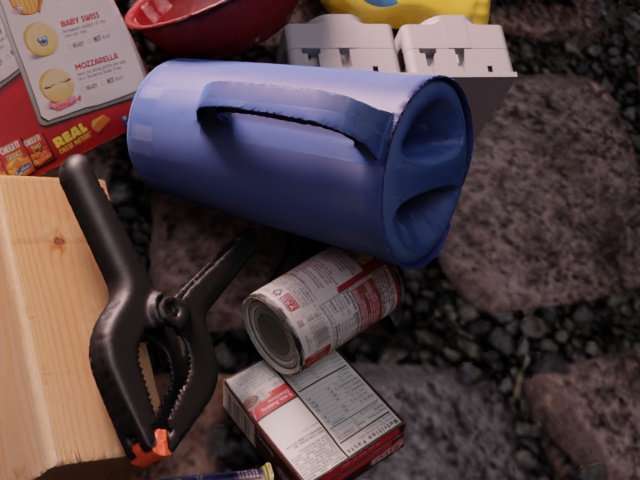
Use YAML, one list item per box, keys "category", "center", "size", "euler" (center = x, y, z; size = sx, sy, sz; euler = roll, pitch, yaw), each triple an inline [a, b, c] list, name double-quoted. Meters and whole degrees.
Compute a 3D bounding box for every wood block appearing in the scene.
- category: "wood block"
  center: [-0.184, 0.067, 0.745]
  size: [0.090, 0.090, 0.206]
  euler: [0, 63, -39]

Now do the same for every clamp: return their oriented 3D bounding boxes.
- category: "clamp"
  center: [-0.006, 0.001, 0.860]
  size: [0.120, 0.039, 0.171]
  euler: [-5, 69, -20]
- category: "clamp"
  center: [-0.102, 0.052, 0.730]
  size: [0.164, 0.036, 0.210]
  euler: [16, 55, -39]

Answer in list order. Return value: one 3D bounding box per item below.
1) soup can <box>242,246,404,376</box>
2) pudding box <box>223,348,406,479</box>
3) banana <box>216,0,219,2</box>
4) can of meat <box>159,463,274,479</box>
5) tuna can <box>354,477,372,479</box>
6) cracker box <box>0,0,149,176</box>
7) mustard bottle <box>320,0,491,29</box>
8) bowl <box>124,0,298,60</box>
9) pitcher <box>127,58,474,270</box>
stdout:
- category: "soup can"
  center: [0.002, 0.047, 0.783]
  size: [0.102, 0.069, 0.068]
  euler: [-30, 75, -29]
- category: "pudding box"
  center: [-0.006, 0.128, 0.781]
  size: [0.089, 0.039, 0.114]
  euler: [-28, 54, -24]
- category: "banana"
  center: [-0.052, -0.251, 0.968]
  size: [0.069, 0.037, 0.197]
  euler: [36, 63, 5]
- category: "can of meat"
  center: [-0.071, 0.211, 0.737]
  size: [0.083, 0.057, 0.102]
  euler: [-4, 66, -12]
- category: "tuna can"
  center: [0.022, 0.216, 0.767]
  size: [0.086, 0.034, 0.086]
  euler: [5, 64, -11]
- category: "cracker box"
  center: [-0.239, -0.158, 0.814]
  size: [0.164, 0.072, 0.213]
  euler: [-31, 105, -24]
- category: "mustard bottle"
  center: [0.057, -0.236, 0.968]
  size: [0.191, 0.058, 0.096]
  euler: [6, 70, -13]
- category: "bowl"
  center: [-0.075, -0.190, 0.865]
  size: [0.162, 0.162, 0.055]
  euler: [-41, 121, -26]
- category: "pitcher"
  center: [-0.025, -0.071, 0.773]
  size: [0.243, 0.149, 0.144]
  euler: [13, 36, 31]
